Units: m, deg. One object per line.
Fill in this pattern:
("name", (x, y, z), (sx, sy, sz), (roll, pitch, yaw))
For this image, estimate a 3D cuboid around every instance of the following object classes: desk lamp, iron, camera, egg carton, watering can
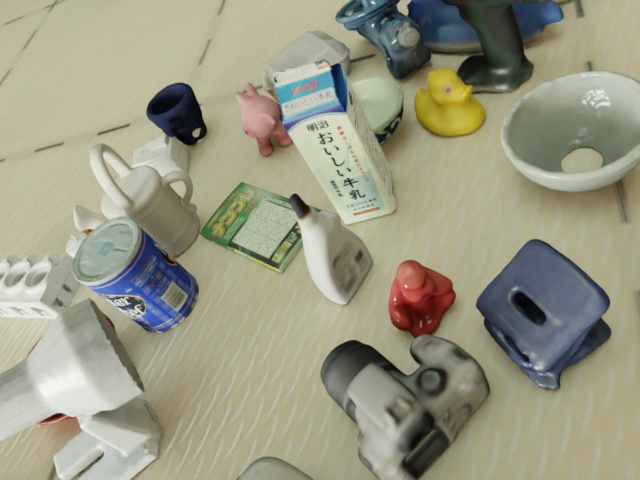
("desk lamp", (-0.268, 0.188, 0.634), (0.203, 0.214, 0.117), (-41, 47, -6))
("iron", (0.225, -0.369, 0.854), (0.257, 0.142, 0.119), (0, 56, 28))
("camera", (0.070, 0.144, 0.567), (0.143, 0.101, 0.136), (-45, 48, -10))
("egg carton", (-0.025, -0.290, 0.973), (0.150, 0.070, 0.107), (-39, 47, -4))
("watering can", (-0.276, -0.057, 0.840), (0.173, 0.195, 0.100), (-42, 47, -7))

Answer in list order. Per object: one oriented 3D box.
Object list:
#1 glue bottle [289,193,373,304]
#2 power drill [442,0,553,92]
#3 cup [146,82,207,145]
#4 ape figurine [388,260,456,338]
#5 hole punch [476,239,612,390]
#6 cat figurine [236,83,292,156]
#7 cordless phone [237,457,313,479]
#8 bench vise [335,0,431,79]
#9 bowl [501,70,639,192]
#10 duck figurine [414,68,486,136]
("glue bottle", (0.006, 0.002, 0.661), (0.037, 0.174, 0.078), (20, 67, 37))
("power drill", (0.206, -0.298, 0.763), (0.228, 0.209, 0.076), (4, 58, 30))
("cup", (-0.242, -0.205, 1.004), (0.091, 0.095, 0.117), (-18, 49, 15))
("ape figurine", (0.105, 0.056, 0.623), (0.077, 0.092, 0.076), (-21, 48, 12))
("hole punch", (0.214, 0.071, 0.555), (0.101, 0.091, 0.108), (-36, 47, -2))
("cat figurine", (-0.094, -0.201, 0.908), (0.067, 0.118, 0.127), (-25, 48, 8))
("cordless phone", (-0.074, 0.257, 0.499), (0.093, 0.186, 0.148), (17, 65, 36))
("bench vise", (0.094, -0.373, 0.872), (0.121, 0.220, 0.206), (-45, 48, -10))
("bowl", (0.299, -0.113, 0.663), (0.167, 0.075, 0.167), (-14, 50, 18))
("duck figurine", (0.171, -0.199, 0.789), (0.104, 0.086, 0.077), (26, 71, 39))
